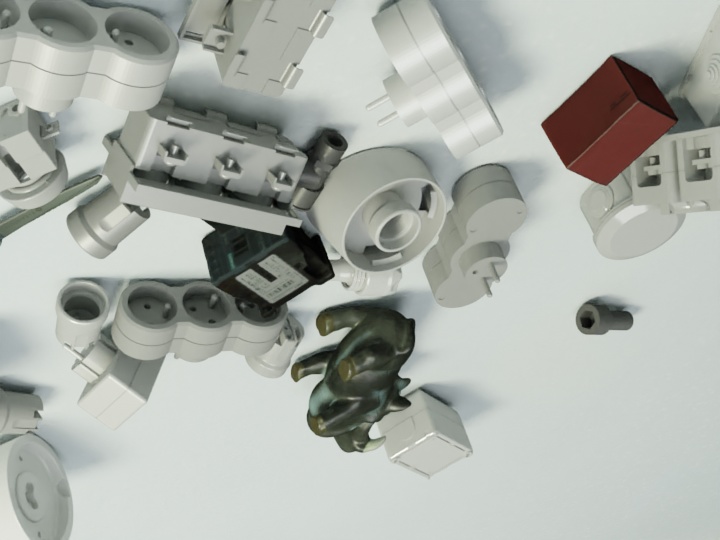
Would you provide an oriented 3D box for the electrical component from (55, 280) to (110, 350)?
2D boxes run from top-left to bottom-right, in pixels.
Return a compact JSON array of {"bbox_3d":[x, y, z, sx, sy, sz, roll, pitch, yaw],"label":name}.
[{"bbox_3d":[-0.217,0.036,0.835,0.040,0.040,0.046,-2,147,-23],"label":"electrical component"}]

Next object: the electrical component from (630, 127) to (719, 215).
[{"bbox_3d":[0.320,-0.081,0.850,0.186,0.060,0.105,-6,-178,-25],"label":"electrical component"}]

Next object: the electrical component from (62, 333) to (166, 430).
[{"bbox_3d":[-0.208,0.078,0.877,0.077,0.065,0.047,41,118,-18],"label":"electrical component"}]

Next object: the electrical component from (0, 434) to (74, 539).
[{"bbox_3d":[-0.311,0.207,0.960,0.060,0.108,0.108,-19,145,9],"label":"electrical component"}]

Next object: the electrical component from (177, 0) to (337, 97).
[{"bbox_3d":[-0.045,-0.166,0.628,0.079,0.063,0.121,8,136,-32],"label":"electrical component"}]

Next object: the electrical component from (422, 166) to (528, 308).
[{"bbox_3d":[0.098,-0.012,0.885,0.052,0.073,0.138,-3,141,-21],"label":"electrical component"}]

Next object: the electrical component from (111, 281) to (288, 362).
[{"bbox_3d":[-0.134,0.051,0.879,0.138,0.052,0.073,0,140,-25],"label":"electrical component"}]

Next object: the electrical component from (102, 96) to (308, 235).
[{"bbox_3d":[-0.101,-0.071,0.724,0.121,0.078,0.063,11,112,-35],"label":"electrical component"}]

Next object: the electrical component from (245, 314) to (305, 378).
[{"bbox_3d":[-0.073,0.065,0.938,0.040,0.040,0.046,9,129,-33],"label":"electrical component"}]

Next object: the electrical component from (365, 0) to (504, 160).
[{"bbox_3d":[0.040,-0.122,0.733,0.074,0.052,0.138,-28,142,12],"label":"electrical component"}]

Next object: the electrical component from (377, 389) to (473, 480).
[{"bbox_3d":[0.070,0.171,1.122,0.062,0.061,0.096,-34,142,19],"label":"electrical component"}]

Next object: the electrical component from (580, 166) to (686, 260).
[{"bbox_3d":[0.231,-0.050,0.916,0.080,0.051,0.080,-13,144,-9],"label":"electrical component"}]

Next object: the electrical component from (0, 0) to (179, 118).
[{"bbox_3d":[-0.183,-0.119,0.635,0.138,0.052,0.073,4,138,-28],"label":"electrical component"}]

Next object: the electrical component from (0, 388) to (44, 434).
[{"bbox_3d":[-0.297,0.120,0.907,0.046,0.040,0.040,13,134,-43],"label":"electrical component"}]

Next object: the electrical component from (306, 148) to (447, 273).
[{"bbox_3d":[0.015,-0.047,0.830,0.099,0.064,0.099,-19,136,-19],"label":"electrical component"}]

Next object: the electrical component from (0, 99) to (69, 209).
[{"bbox_3d":[-0.218,-0.072,0.687,0.066,0.048,0.055,-21,137,3],"label":"electrical component"}]

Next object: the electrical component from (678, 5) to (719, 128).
[{"bbox_3d":[0.304,-0.154,0.816,0.100,0.048,0.099,-6,141,-16],"label":"electrical component"}]

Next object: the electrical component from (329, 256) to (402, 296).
[{"bbox_3d":[0.000,0.000,0.882,0.062,0.043,0.043,0,140,-23],"label":"electrical component"}]

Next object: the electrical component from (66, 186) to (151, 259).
[{"bbox_3d":[-0.176,-0.036,0.758,0.046,0.040,0.040,-36,141,12],"label":"electrical component"}]
